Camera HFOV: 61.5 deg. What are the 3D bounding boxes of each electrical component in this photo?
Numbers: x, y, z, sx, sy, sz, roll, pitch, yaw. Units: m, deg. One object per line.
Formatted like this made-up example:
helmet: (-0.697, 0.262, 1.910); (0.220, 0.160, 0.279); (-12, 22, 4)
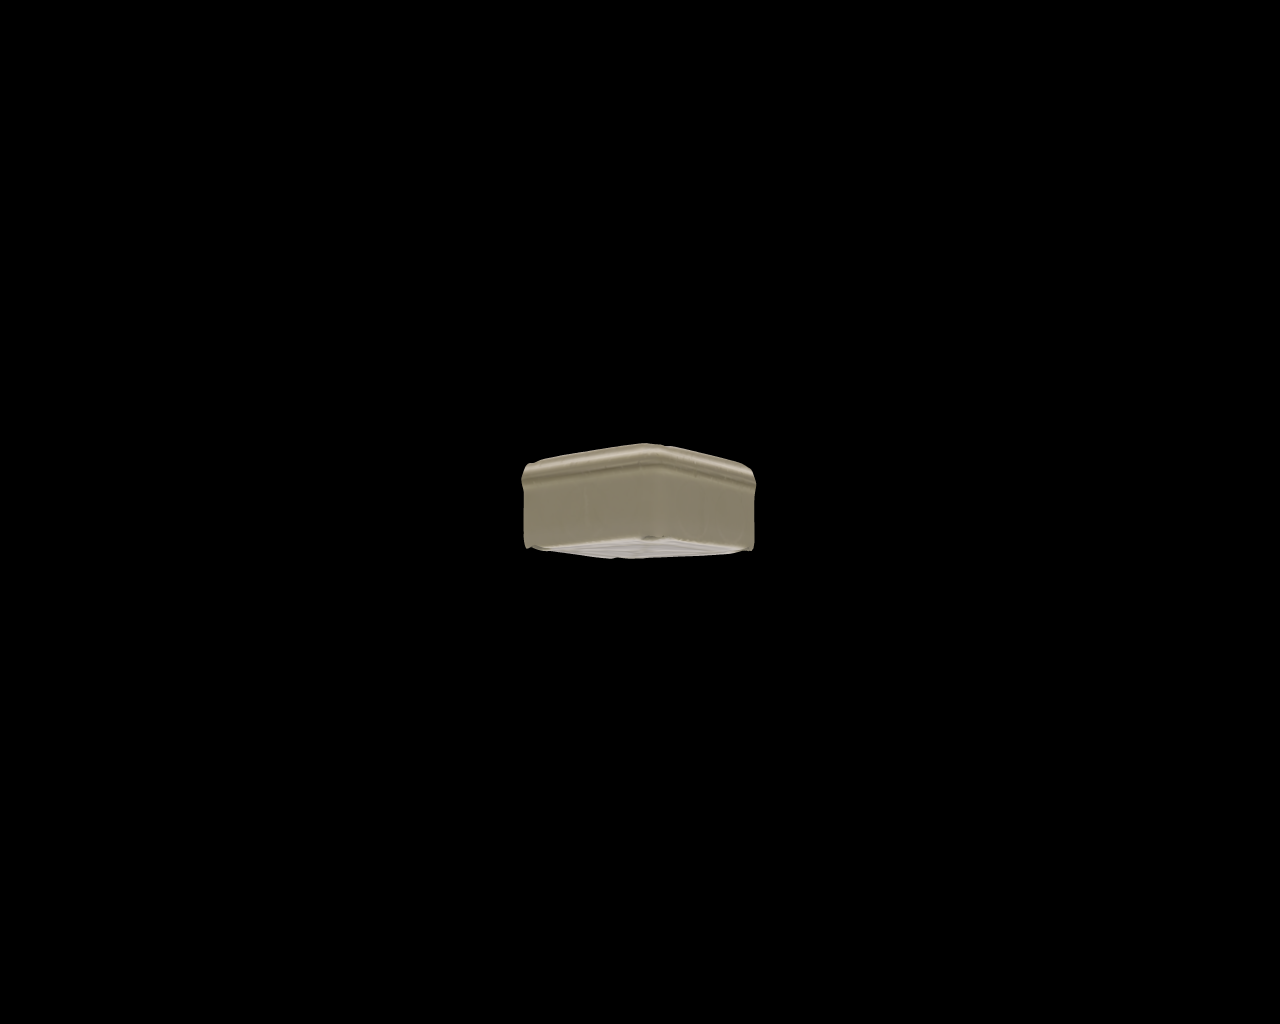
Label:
electrical component: (0.001, -0.003, 0.650); (0.108, 0.056, 0.109); (-5, -9, 36)
